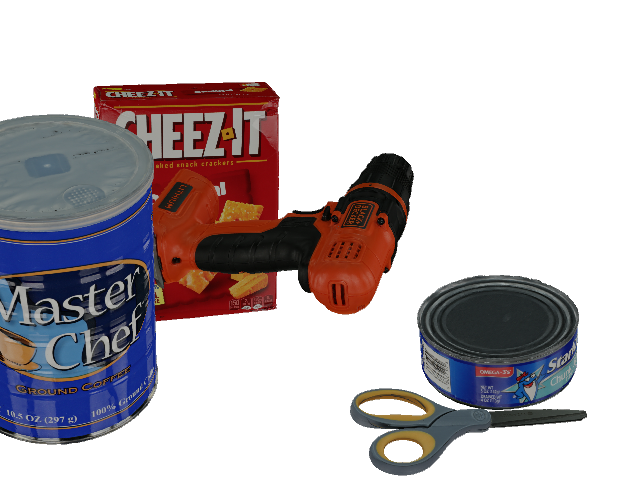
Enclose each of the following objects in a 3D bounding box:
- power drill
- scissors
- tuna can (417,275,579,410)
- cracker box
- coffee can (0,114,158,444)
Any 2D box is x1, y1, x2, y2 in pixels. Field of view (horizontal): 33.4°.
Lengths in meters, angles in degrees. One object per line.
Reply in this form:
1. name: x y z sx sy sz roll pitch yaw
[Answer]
1. power drill: -0.029 -0.016 0.811 0.188 0.057 0.184 2 31 16
2. scissors: 0.123 0.162 0.882 0.202 0.016 0.096 8 38 3
3. tuna can: 0.096 0.054 0.580 0.086 0.034 0.086 -5 28 3
4. cracker box: -0.123 -0.034 0.993 0.164 0.214 0.072 -4 20 -15
5. coffee can: -0.137 0.020 0.555 0.103 0.140 0.103 3 34 -2
